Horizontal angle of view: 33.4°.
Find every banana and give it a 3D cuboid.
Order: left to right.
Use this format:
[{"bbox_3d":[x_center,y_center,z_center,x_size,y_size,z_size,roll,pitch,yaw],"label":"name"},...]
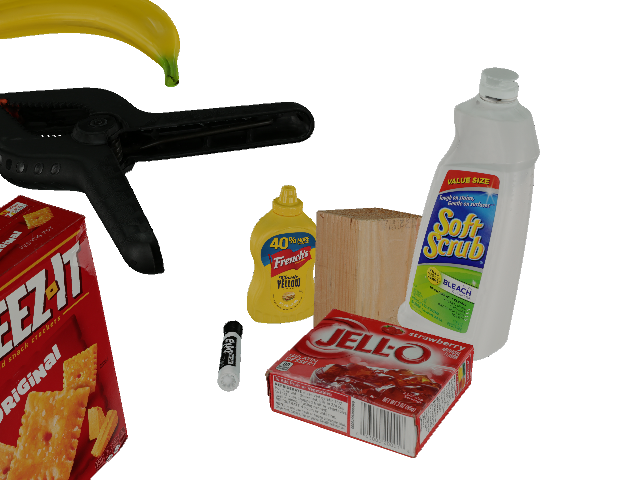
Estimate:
[{"bbox_3d":[-0.188,-0.173,0.849,0.198,0.069,0.037,15,-38,18],"label":"banana"}]

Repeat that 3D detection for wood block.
[{"bbox_3d":[0.051,0.071,1.186,0.090,0.206,0.091,-4,11,-34],"label":"wood block"}]

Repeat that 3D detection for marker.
[{"bbox_3d":[-0.082,0.103,0.978,0.020,0.020,0.121,0,18,-2],"label":"marker"}]

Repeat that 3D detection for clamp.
[{"bbox_3d":[-0.119,-0.059,0.641,0.210,0.036,0.164,21,42,31],"label":"clamp"}]

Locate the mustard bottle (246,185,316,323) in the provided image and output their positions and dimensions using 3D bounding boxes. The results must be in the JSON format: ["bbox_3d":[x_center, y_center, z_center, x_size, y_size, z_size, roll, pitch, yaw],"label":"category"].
[{"bbox_3d":[-0.048,0.017,1.448,0.096,0.192,0.058,-4,25,-18],"label":"mustard bottle"}]

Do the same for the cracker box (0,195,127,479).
[{"bbox_3d":[-0.219,0.103,0.743,0.072,0.214,0.164,15,37,25],"label":"cracker box"}]

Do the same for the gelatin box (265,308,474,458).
[{"bbox_3d":[0.027,0.073,0.570,0.089,0.030,0.073,14,31,27],"label":"gelatin box"}]

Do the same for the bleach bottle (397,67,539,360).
[{"bbox_3d":[0.128,-0.026,0.907,0.103,0.251,0.067,27,37,35],"label":"bleach bottle"}]
